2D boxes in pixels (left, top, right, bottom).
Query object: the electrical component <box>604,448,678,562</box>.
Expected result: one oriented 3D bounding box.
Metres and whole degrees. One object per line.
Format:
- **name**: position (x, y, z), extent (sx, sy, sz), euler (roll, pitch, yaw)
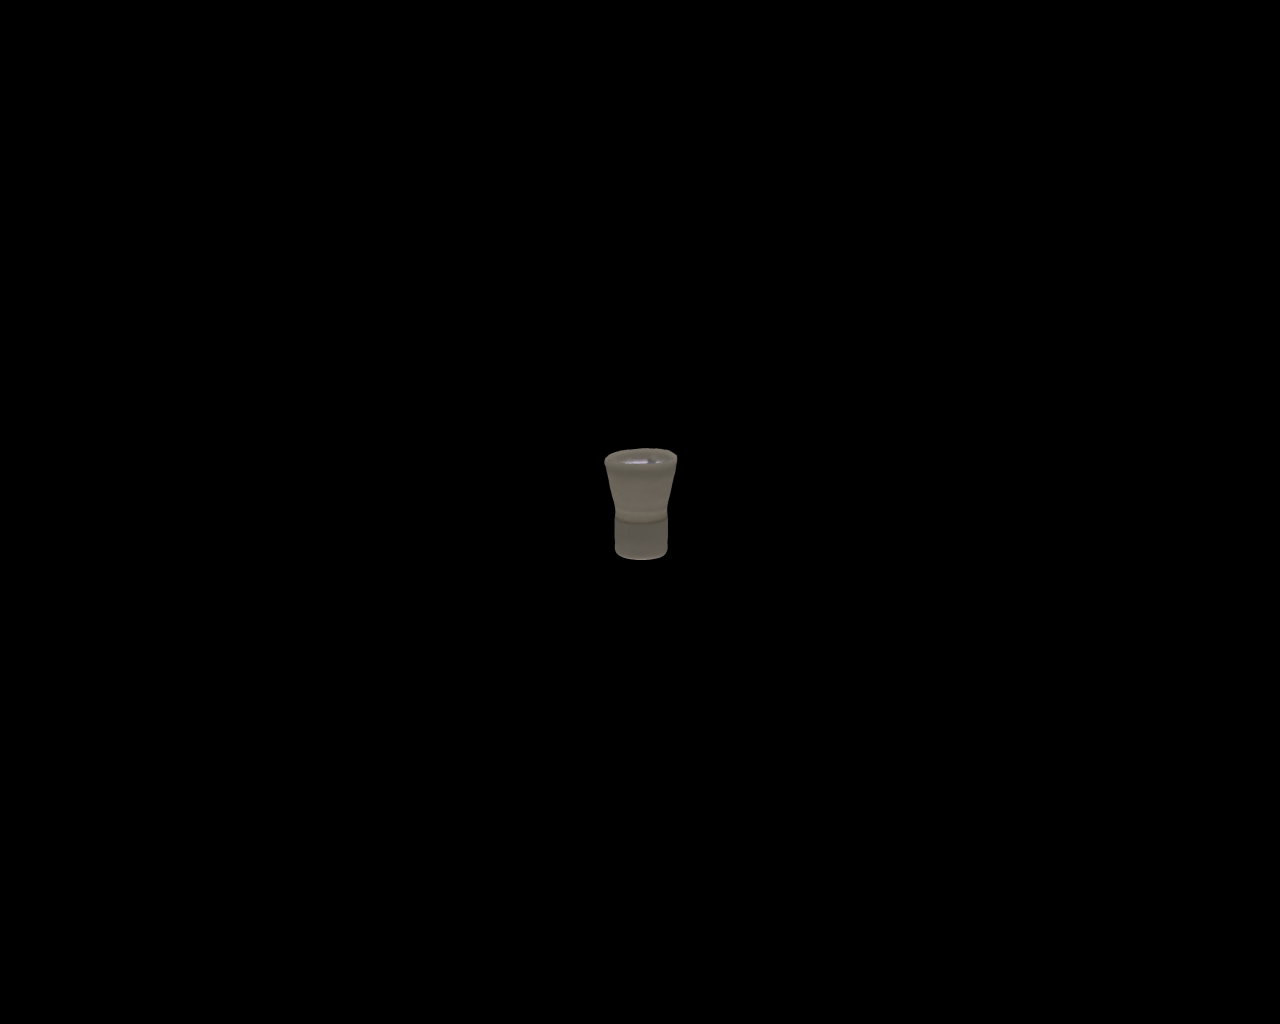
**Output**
- **electrical component**: position (0.001, -0.003, 0.650), extent (0.044, 0.065, 0.044), euler (0, 15, 0)
